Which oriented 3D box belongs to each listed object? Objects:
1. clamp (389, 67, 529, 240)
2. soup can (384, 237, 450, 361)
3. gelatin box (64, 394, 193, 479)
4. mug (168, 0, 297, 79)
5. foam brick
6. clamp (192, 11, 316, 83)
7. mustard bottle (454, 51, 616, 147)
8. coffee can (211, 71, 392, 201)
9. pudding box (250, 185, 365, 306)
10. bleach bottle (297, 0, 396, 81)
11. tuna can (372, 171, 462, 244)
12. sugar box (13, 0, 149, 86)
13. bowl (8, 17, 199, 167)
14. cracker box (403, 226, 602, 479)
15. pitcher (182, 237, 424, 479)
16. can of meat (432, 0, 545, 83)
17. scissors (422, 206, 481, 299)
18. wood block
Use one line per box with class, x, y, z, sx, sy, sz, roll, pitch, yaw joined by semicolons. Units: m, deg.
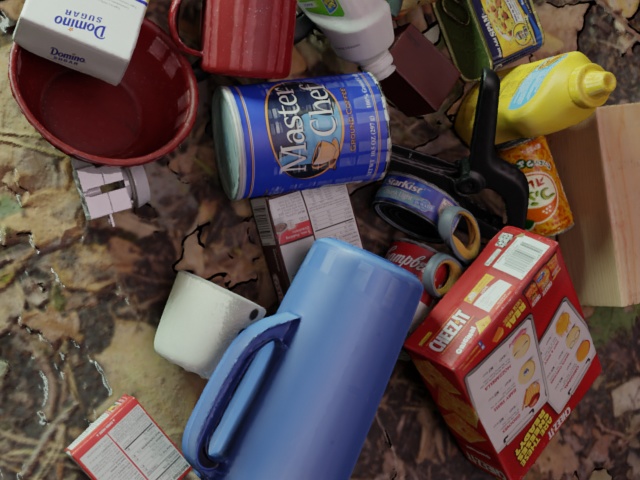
clamp;0.151;-0.071;1.050;0.209;0.165;0.036;41;38;-27
soup can;0.080;0.058;1.038;0.068;0.069;0.102;31;75;-22
gelatin box;-0.167;0.193;0.937;0.073;0.030;0.089;-43;107;-22
mug;-0.074;-0.185;0.925;0.117;0.093;0.081;0;104;-24
foam brick;0.090;-0.168;1.060;0.078;0.051;0.053;42;71;-19
clamp;-0.063;-0.206;0.996;0.171;0.039;0.120;-3;100;-23
mustard bottle;0.217;-0.140;1.041;0.096;0.192;0.058;-47;108;-20
coffee can;-0.019;-0.095;0.964;0.140;0.103;0.103;-9;92;-16
pudding box;-0.007;0.001;1.016;0.089;0.039;0.113;-18;99;-26
bleach bottle;-0.007;-0.252;0.957;0.068;0.103;0.250;-44;118;-21
tuna can;0.094;-0.030;1.039;0.086;0.086;0.033;33;76;-21
sugar box;-0.186;-0.222;0.896;0.093;0.048;0.176;21;60;-16
bowl;-0.187;-0.122;0.906;0.162;0.055;0.162;12;61;-22
cracker box;0.184;0.116;1.044;0.164;0.072;0.213;-48;135;-18
pitcher;-0.011;0.121;0.934;0.145;0.149;0.243;24;86;5
can of meat;0.175;-0.226;1.100;0.083;0.058;0.102;-27;101;-26
scissors;0.150;0.044;1.052;0.096;0.016;0.201;-56;139;-20
wood block;0.312;-0.038;1.141;0.090;0.091;0.206;-9;92;-27
